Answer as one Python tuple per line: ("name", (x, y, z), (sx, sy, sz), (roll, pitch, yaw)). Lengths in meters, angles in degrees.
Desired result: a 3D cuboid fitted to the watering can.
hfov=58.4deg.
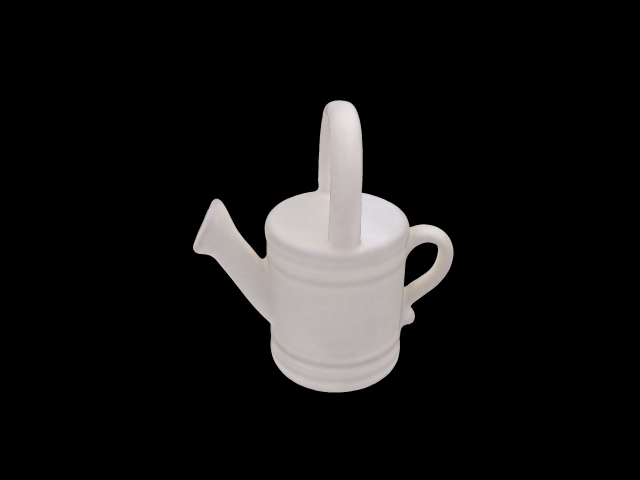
("watering can", (0.004, 0.003, 0.398), (0.173, 0.194, 0.100), (-13, 32, -21))
